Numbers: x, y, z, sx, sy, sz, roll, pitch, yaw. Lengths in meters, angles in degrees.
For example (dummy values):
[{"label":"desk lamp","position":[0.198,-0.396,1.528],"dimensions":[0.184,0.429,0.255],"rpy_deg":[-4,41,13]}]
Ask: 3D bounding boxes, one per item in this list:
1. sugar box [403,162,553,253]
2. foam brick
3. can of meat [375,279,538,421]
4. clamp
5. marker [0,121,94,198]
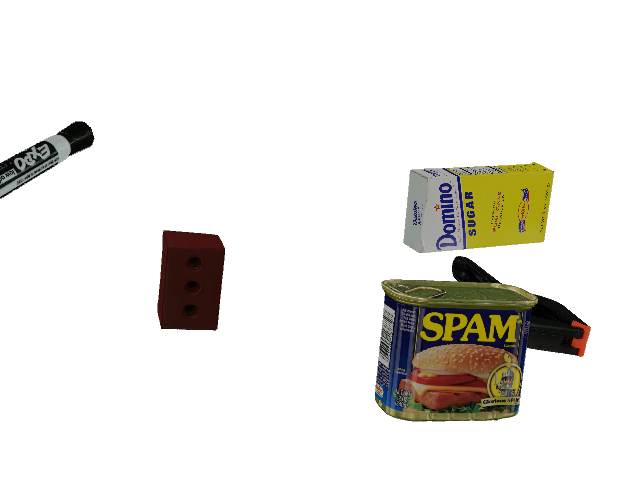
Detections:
[{"label":"sugar box","position":[0.186,-0.039,1.254],"dimensions":[0.176,0.093,0.048],"rpy_deg":[-6,21,-26]},{"label":"foam brick","position":[-0.117,0.036,0.961],"dimensions":[0.053,0.078,0.051],"rpy_deg":[3,14,-13]},{"label":"can of meat","position":[0.089,0.074,0.716],"dimensions":[0.102,0.084,0.057],"rpy_deg":[3,10,-16]},{"label":"clamp","position":[0.170,0.059,0.996],"dimensions":[0.172,0.039,0.120],"rpy_deg":[20,31,20]},{"label":"marker","position":[-0.178,-0.046,0.650],"dimensions":[0.020,0.020,0.121],"rpy_deg":[0,25,28]}]
